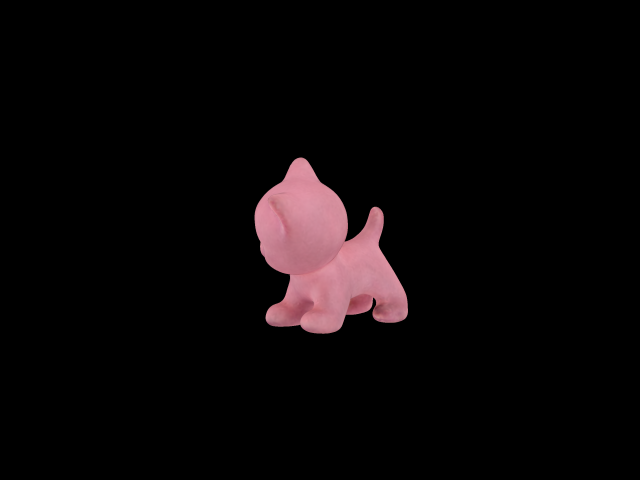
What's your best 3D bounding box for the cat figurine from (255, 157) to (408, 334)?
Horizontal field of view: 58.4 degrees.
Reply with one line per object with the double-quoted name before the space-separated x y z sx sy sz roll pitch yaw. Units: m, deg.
"cat figurine" 0.004 0.001 0.400 0.128 0.118 0.067 -2 3 -43
